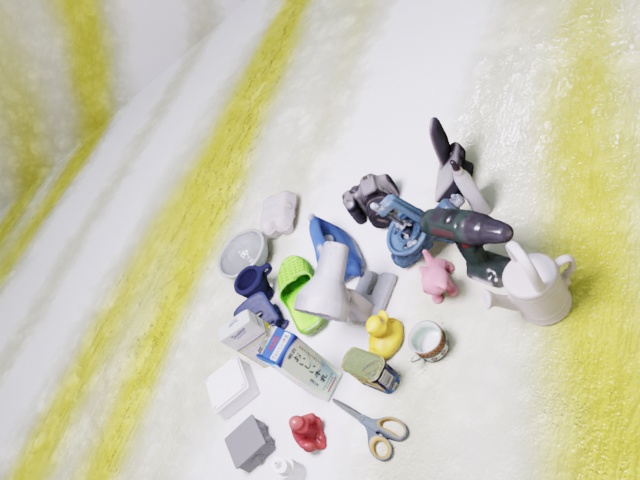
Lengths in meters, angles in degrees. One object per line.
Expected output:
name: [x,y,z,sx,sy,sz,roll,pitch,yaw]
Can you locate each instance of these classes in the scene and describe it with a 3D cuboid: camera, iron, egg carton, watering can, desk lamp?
camera: [0.132,-0.094,1.482,0.143,0.101,0.136,-27,43,19]
iron: [0.013,0.005,1.463,0.118,0.142,0.257,-34,42,12]
egg carton: [-0.119,-0.076,1.695,0.107,0.070,0.150,-19,47,26]
watering can: [0.385,0.078,1.059,0.173,0.195,0.100,-47,41,-4]
desk lamp: [0.052,0.112,1.286,0.117,0.214,0.203,3,59,41]

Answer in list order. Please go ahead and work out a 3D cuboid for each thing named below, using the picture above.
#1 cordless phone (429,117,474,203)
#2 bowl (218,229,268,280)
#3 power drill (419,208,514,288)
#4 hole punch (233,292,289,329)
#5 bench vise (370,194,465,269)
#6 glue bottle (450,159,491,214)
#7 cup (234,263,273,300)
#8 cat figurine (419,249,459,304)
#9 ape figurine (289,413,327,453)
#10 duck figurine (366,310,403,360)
cordless phone: [0.291,-0.191,1.369,0.094,0.186,0.147,-13,50,31]
bowl: [-0.209,0.054,1.653,0.167,0.075,0.167,-22,45,24]
power drill: [0.318,0.008,1.161,0.228,0.209,0.076,21,71,47]
hole punch: [-0.153,0.202,1.471,0.108,0.091,0.101,-40,41,5]
bench vise: [0.214,-0.055,1.291,0.207,0.220,0.121,-46,41,-2]
glue bottle: [0.329,-0.125,1.291,0.037,0.174,0.078,-33,42,12]
cup: [-0.160,0.119,1.544,0.118,0.095,0.091,-40,41,5]
cat figurine: [0.246,0.076,1.233,0.067,0.118,0.127,-26,44,20]
ape figurine: [-0.033,0.399,1.207,0.075,0.092,0.078,5,60,41]
duck figurine: [0.129,0.203,1.245,0.077,0.086,0.105,9,63,43]
